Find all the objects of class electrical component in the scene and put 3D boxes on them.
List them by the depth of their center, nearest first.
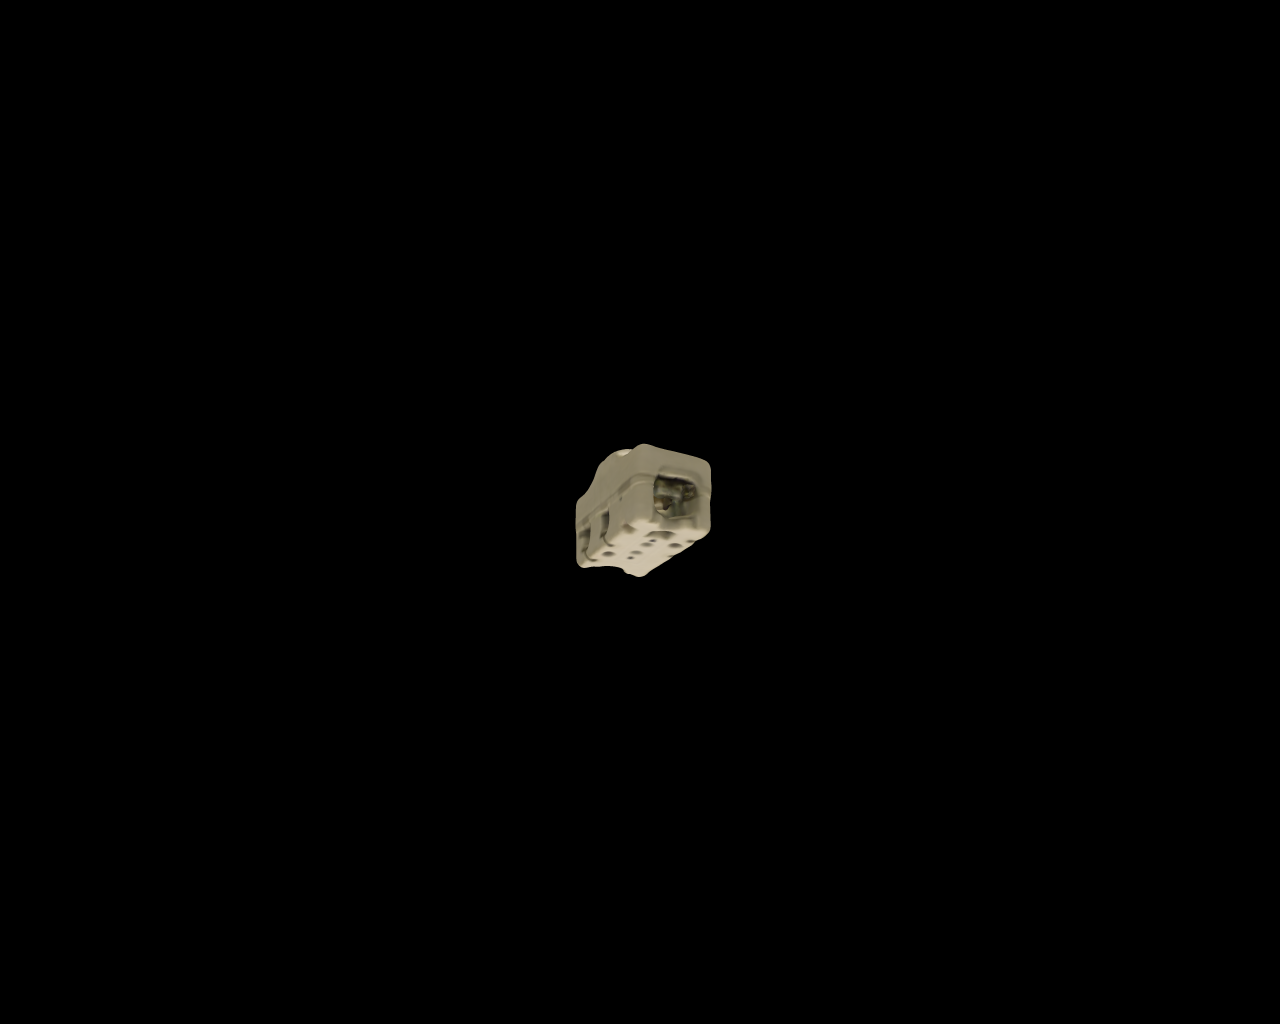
[{"bbox_3d":[0.001,-0.003,0.650,0.050,0.056,0.089,12,-27,-25],"label":"electrical component"}]
